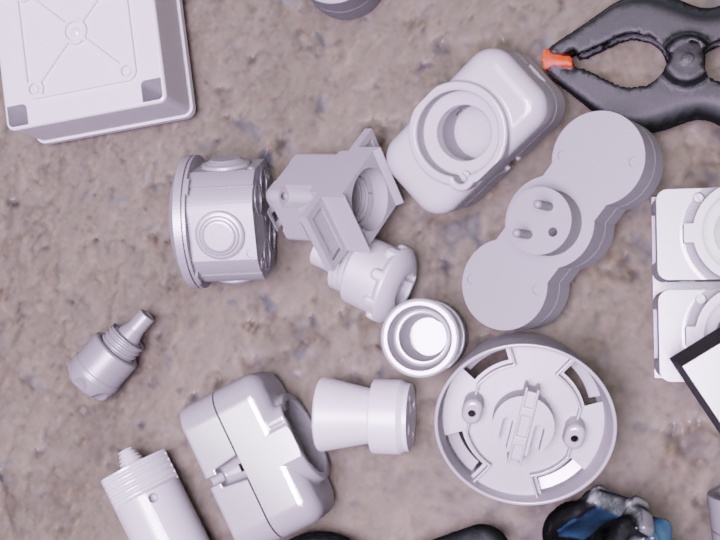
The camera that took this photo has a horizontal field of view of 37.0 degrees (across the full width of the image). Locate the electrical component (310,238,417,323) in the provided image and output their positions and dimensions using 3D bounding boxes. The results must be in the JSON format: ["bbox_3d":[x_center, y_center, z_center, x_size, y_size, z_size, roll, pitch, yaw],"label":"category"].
[{"bbox_3d":[0.000,0.000,0.644,0.062,0.048,0.048,24,93,22],"label":"electrical component"}]

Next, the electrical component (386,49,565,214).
[{"bbox_3d":[0.064,-0.079,0.613,0.095,0.059,0.053,-44,80,23],"label":"electrical component"}]

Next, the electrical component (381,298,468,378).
[{"bbox_3d":[0.039,0.039,0.628,0.045,0.055,0.045,0,88,12],"label":"electrical component"}]

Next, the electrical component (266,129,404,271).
[{"bbox_3d":[-0.017,-0.042,0.635,0.064,0.042,0.081,4,45,35],"label":"electrical component"}]

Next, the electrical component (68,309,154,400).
[{"bbox_3d":[-0.154,0.051,0.679,0.035,0.035,0.061,43,94,10],"label":"electrical component"}]

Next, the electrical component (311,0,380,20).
[{"bbox_3d":[0.023,-0.202,0.631,0.138,0.074,0.052,-27,83,10],"label":"electrical component"}]

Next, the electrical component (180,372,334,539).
[{"bbox_3d":[-0.058,0.112,0.646,0.059,0.054,0.095,-28,83,9],"label":"electrical component"}]

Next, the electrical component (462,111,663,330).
[{"bbox_3d":[0.105,-0.026,0.592,0.052,0.074,0.138,43,109,24],"label":"electrical component"}]

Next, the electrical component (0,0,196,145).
[{"bbox_3d":[-0.167,-0.143,0.677,0.109,0.056,0.108,-9,86,11],"label":"electrical component"}]

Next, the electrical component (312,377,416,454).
[{"bbox_3d":[0.003,0.086,0.639,0.055,0.045,0.045,1,88,11],"label":"electrical component"}]

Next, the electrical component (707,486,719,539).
[{"bbox_3d":[0.220,0.145,0.588,0.055,0.055,0.047,-3,91,12],"label":"electrical component"}]

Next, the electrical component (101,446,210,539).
[{"bbox_3d":[-0.127,0.147,0.665,0.043,0.043,0.081,-30,82,9],"label":"electrical component"}]

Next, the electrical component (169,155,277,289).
[{"bbox_3d":[-0.081,-0.030,0.644,0.051,0.080,0.080,-2,87,6],"label":"electrical component"}]

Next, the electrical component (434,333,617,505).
[{"bbox_3d":[0.092,0.083,0.607,0.099,0.064,0.099,1,99,7],"label":"electrical component"}]

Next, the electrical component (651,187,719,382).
[{"bbox_3d":[0.256,0.008,0.581,0.186,0.060,0.105,-1,88,12],"label":"electrical component"}]
